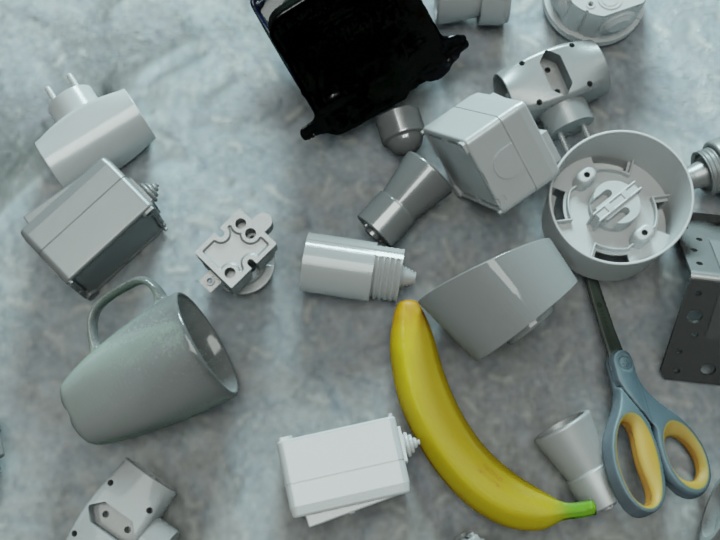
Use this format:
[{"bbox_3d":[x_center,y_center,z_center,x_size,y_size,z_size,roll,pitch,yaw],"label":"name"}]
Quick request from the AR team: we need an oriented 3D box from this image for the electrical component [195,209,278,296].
[{"bbox_3d":[-0.086,-0.009,0.772,0.048,0.055,0.066,43,81,9],"label":"electrical component"}]

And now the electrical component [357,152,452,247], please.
[{"bbox_3d":[0.030,-0.049,0.789,0.044,0.044,0.065,42,85,9],"label":"electrical component"}]

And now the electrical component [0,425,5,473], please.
[{"bbox_3d":[-0.265,0.132,0.751,0.035,0.035,0.061,-13,80,-3],"label":"electrical component"}]

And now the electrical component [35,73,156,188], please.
[{"bbox_3d":[-0.206,-0.111,0.801,0.077,0.043,0.079,-33,79,-7],"label":"electrical component"}]

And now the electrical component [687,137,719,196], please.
[{"bbox_3d":[0.264,-0.075,0.793,0.062,0.043,0.043,-20,78,-3],"label":"electrical component"}]

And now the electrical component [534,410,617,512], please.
[{"bbox_3d":[0.156,0.136,0.747,0.044,0.044,0.065,-29,83,-6],"label":"electrical component"}]

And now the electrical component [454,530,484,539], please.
[{"bbox_3d":[0.065,0.219,0.717,0.096,0.061,0.061,-35,80,-7],"label":"electrical component"}]

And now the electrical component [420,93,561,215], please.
[{"bbox_3d":[0.093,-0.088,0.774,0.061,0.096,0.061,-35,111,-7],"label":"electrical component"}]

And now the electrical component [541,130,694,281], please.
[{"bbox_3d":[0.182,-0.044,0.772,0.099,0.064,0.099,2,66,-5],"label":"electrical component"}]

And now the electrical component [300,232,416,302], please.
[{"bbox_3d":[0.000,0.000,0.776,0.081,0.043,0.043,9,77,2],"label":"electrical component"}]

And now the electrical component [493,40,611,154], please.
[{"bbox_3d":[0.150,-0.123,0.804,0.077,0.043,0.079,-20,78,-5],"label":"electrical component"}]

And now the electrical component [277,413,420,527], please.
[{"bbox_3d":[-0.004,0.137,0.735,0.096,0.061,0.061,-12,77,-3],"label":"electrical component"}]

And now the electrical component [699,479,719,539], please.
[{"bbox_3d":[0.292,0.125,0.716,0.060,0.105,0.186,24,78,5],"label":"electrical component"}]

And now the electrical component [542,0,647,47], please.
[{"bbox_3d":[0.182,-0.216,0.821,0.080,0.051,0.080,0,77,0],"label":"electrical component"}]

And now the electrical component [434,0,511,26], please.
[{"bbox_3d":[0.086,-0.210,0.823,0.055,0.045,0.045,0,77,0],"label":"electrical component"}]

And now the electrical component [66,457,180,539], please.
[{"bbox_3d":[-0.151,0.182,0.734,0.079,0.043,0.077,33,79,8],"label":"electrical component"}]

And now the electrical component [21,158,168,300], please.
[{"bbox_3d":[-0.188,-0.036,0.775,0.096,0.061,0.061,-44,81,-9],"label":"electrical component"}]

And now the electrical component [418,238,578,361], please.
[{"bbox_3d":[0.098,0.016,0.746,0.099,0.099,0.064,-38,86,-8],"label":"electrical component"}]
